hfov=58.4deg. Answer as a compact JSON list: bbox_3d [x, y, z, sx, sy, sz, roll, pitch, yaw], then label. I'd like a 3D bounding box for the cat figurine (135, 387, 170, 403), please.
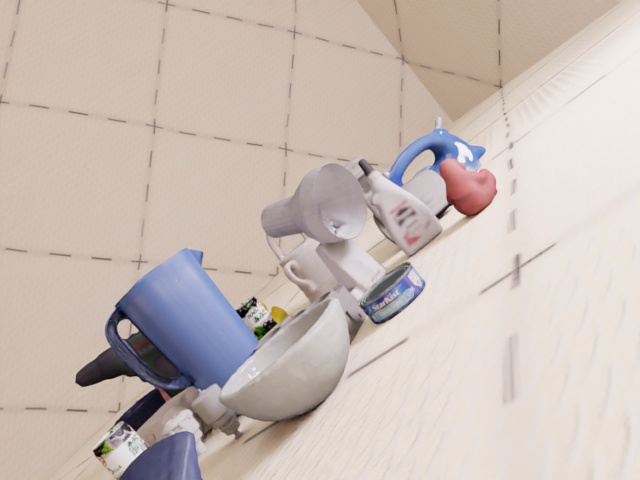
[{"bbox_3d":[-0.341,0.331,1.249,0.128,0.118,0.067,-42,4,-31],"label":"cat figurine"}]

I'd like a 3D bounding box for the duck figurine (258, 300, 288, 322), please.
[{"bbox_3d":[-0.125,0.171,1.285,0.077,0.086,0.105,-37,4,33],"label":"duck figurine"}]

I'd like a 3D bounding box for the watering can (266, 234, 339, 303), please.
[{"bbox_3d":[-0.037,0.032,1.226,0.101,0.194,0.173,-39,4,9],"label":"watering can"}]

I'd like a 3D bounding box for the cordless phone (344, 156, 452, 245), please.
[{"bbox_3d":[0.141,-0.097,1.053,0.147,0.185,0.094,-39,4,5],"label":"cordless phone"}]

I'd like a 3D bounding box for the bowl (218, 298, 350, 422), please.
[{"bbox_3d":[-0.025,0.143,0.626,0.167,0.075,0.167,-39,3,3],"label":"bowl"}]

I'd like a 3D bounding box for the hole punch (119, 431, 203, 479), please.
[{"bbox_3d":[-0.136,0.234,0.489,0.108,0.091,0.101,-38,4,18],"label":"hole punch"}]

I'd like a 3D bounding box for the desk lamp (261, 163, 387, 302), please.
[{"bbox_3d":[0.009,0.003,0.926,0.203,0.213,0.118,-36,5,46],"label":"desk lamp"}]

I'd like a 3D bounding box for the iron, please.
[{"bbox_3d":[0.202,-0.126,1.154,0.258,0.141,0.118,-40,4,-11],"label":"iron"}]

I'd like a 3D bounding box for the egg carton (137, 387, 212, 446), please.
[{"bbox_3d":[-0.222,0.290,0.900,0.150,0.069,0.107,-37,4,37],"label":"egg carton"}]

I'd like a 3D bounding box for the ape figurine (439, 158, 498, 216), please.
[{"bbox_3d":[0.216,-0.085,0.863,0.077,0.092,0.076,-36,5,42],"label":"ape figurine"}]

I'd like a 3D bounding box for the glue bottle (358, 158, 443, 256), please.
[{"bbox_3d":[0.118,-0.061,0.926,0.078,0.173,0.037,-40,4,0],"label":"glue bottle"}]

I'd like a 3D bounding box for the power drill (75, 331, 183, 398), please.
[{"bbox_3d":[-0.343,0.281,1.168,0.230,0.208,0.075,-40,4,-14],"label":"power drill"}]

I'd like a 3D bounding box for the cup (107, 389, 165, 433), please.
[{"bbox_3d":[-0.303,0.333,1.001,0.118,0.095,0.091,-40,4,-13],"label":"cup"}]
